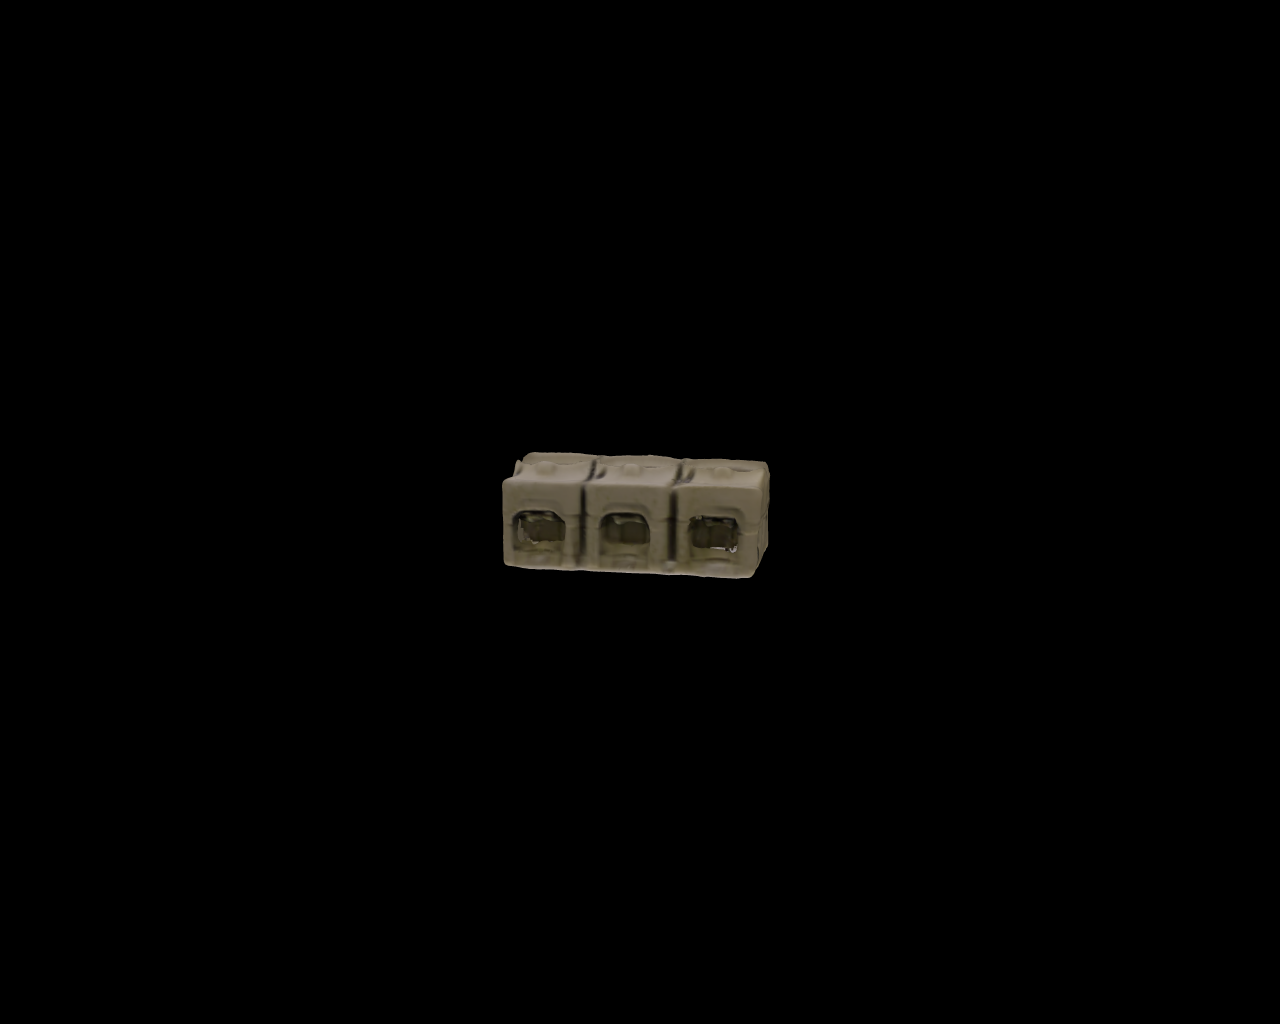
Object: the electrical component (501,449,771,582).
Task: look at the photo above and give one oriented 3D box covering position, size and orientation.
[{"bbox_3d":[0.001,-0.003,0.650,0.150,0.061,0.089,2,12,12],"label":"electrical component"}]
